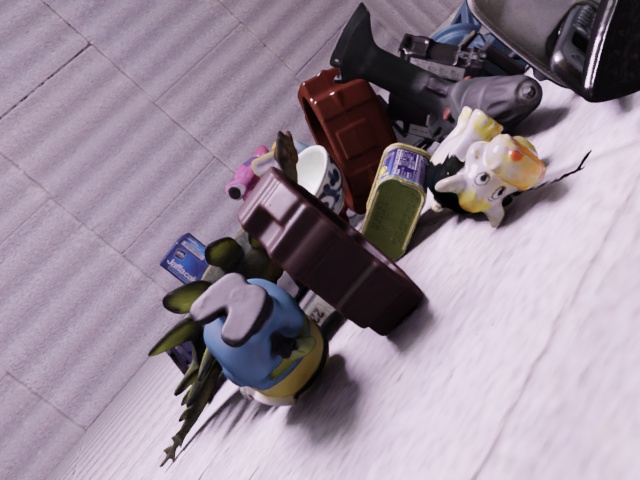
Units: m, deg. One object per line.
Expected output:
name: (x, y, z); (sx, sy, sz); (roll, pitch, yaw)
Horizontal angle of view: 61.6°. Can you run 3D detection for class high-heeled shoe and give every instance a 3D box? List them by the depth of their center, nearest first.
high-heeled shoe: (0.243, -0.180, 0.424); (0.249, 0.086, 0.145); (-45, 5, -11)

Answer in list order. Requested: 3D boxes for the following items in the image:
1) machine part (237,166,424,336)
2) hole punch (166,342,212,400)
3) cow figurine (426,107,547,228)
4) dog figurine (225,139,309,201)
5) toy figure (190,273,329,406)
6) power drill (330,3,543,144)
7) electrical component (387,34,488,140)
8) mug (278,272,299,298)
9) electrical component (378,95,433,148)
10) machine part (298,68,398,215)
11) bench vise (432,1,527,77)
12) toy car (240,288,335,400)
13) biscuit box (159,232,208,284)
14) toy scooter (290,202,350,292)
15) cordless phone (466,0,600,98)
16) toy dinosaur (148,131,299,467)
machine part: (0.006, 0.008, 0.464); (0.056, 0.179, 0.179); (-50, 9, 5)
hole punch: (-0.183, 0.173, 0.837); (0.092, 0.115, 0.142); (-42, 8, -11)
cow figurine: (0.129, -0.056, 0.457); (0.098, 0.068, 0.167); (-52, 4, 17)
dog figurine: (-0.074, -0.114, 0.918); (0.191, 0.108, 0.219); (-34, 19, 18)
toy figure: (-0.039, 0.085, 0.445); (0.089, 0.082, 0.180); (-28, -32, -7)
power drill: (0.118, -0.175, 0.587); (0.232, 0.207, 0.086); (-16, -51, -86)
electrical component: (0.153, -0.199, 0.727); (0.134, 0.115, 0.058); (96, -163, -49)
mug: (-0.074, 0.079, 0.850); (0.109, 0.081, 0.107); (-53, -6, 31)
electrical component: (0.122, -0.181, 0.864); (0.075, 0.119, 0.048); (-49, 9, 14)
machine part: (0.047, -0.145, 0.779); (0.087, 0.200, 0.201); (-26, 9, -3)
bench vise: (0.230, -0.300, 0.803); (0.223, 0.129, 0.241); (115, 167, -45)
toy car: (-0.017, 0.087, 0.580); (0.201, 0.056, 0.073); (-53, 3, -13)
biscuit box: (-0.195, 0.076, 0.995); (0.063, 0.202, 0.059); (-47, 10, 17)
toy scooter: (-0.002, -0.002, 0.779); (0.135, 0.075, 0.184); (-35, 26, -4)
cordless phone: (0.187, -0.181, 0.456); (0.088, 0.146, 0.184); (-50, 2, 40)
toy dinosaur: (-0.107, 0.090, 0.640); (0.198, 0.105, 0.470); (-33, -32, -53)
